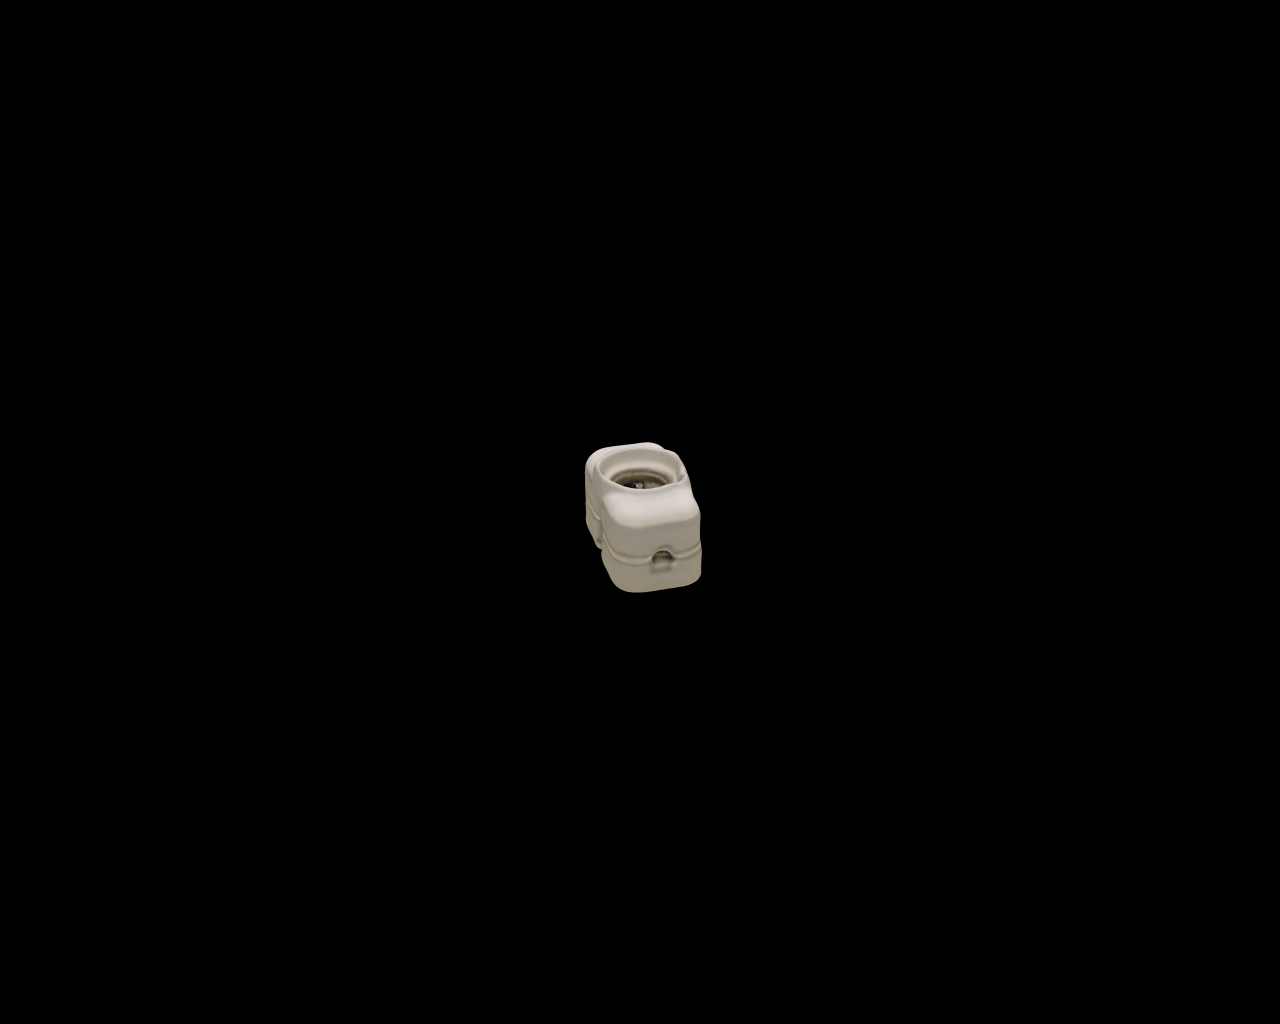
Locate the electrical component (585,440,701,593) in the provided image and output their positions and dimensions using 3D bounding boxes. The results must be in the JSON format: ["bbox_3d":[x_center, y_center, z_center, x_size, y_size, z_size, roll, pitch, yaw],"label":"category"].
[{"bbox_3d":[0.001,-0.003,0.650,0.054,0.059,0.095,-8,31,-13],"label":"electrical component"}]
